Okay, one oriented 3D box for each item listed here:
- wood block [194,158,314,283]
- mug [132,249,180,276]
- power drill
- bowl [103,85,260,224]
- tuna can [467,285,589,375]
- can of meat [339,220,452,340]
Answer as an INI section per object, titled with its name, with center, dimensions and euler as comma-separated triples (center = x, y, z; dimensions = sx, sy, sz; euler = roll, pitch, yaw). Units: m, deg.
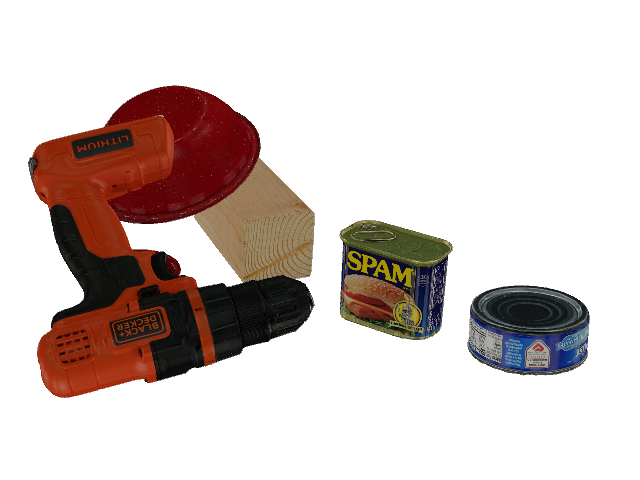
[wood block]
center = -0.089, -0.031, 1.363
dimensions = 0.090, 0.090, 0.206
euler = -8, 27, -22
[mug]
center = -0.210, 0.062, 1.188
dimensions = 0.093, 0.081, 0.117
euler = -21, 36, -40
[power drill]
center = -0.115, 0.005, 0.736
dimensions = 0.184, 0.188, 0.057
euler = -14, -30, -14
[bowl]
center = -0.138, -0.088, 0.947
dimensions = 0.162, 0.055, 0.162
euler = -9, 43, 9
[tuna can]
center = 0.150, 0.063, 0.768
dimensions = 0.086, 0.034, 0.086
euler = -1, 20, 0
[can of meat]
center = 0.066, 0.037, 0.984
dimensions = 0.102, 0.084, 0.057
euler = 17, 28, 29
